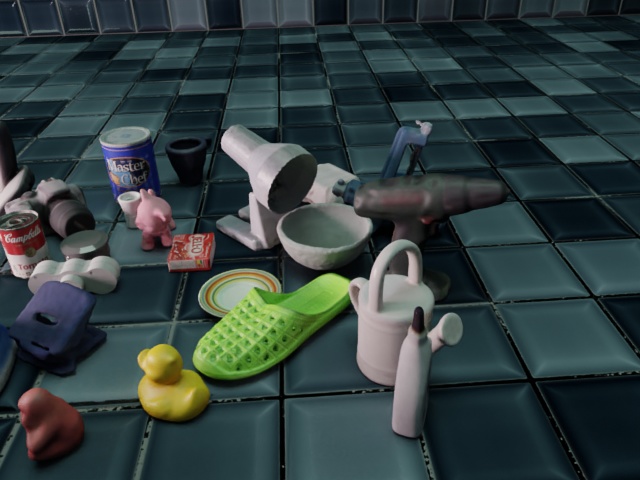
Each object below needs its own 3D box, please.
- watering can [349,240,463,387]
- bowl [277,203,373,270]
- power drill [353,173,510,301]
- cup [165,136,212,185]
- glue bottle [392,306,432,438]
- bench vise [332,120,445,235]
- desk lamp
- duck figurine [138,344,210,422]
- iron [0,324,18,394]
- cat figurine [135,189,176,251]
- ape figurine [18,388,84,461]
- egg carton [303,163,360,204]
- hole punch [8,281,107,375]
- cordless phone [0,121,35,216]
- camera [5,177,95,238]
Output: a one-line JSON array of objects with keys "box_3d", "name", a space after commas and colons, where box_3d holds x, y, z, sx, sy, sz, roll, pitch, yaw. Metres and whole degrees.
[{"box_3d": [0.106, 0.090, 0.747, 0.172, 0.194, 0.101, 13, 35, 23], "name": "watering can"}, {"box_3d": [0.009, 0.004, 1.004, 0.167, 0.075, 0.167, -1, 32, 1], "name": "bowl"}, {"box_3d": [0.166, -0.012, 0.895, 0.229, 0.209, 0.076, 9, 33, 17], "name": "power drill"}, {"box_3d": [-0.287, -0.180, 1.294, 0.091, 0.095, 0.118, 20, 38, 31], "name": "cup"}, {"box_3d": [0.112, 0.148, 0.673, 0.037, 0.173, 0.078, 9, 33, 17], "name": "glue bottle"}, {"box_3d": [0.130, -0.105, 1.037, 0.207, 0.220, 0.121, -6, 32, -7], "name": "bench vise"}, {"box_3d": [-0.105, -0.092, 1.031, 0.202, 0.214, 0.118, 25, 41, 36], "name": "desk lamp"}, {"box_3d": [-0.190, 0.174, 0.726, 0.104, 0.086, 0.078, 17, 36, 28], "name": "duck figurine"}, {"box_3d": [-0.481, 0.155, 0.715, 0.118, 0.141, 0.258, 3, 32, 8], "name": "iron"}, {"box_3d": [-0.307, -0.048, 1.060, 0.067, 0.118, 0.127, -9, 33, -12], "name": "cat figurine"}, {"box_3d": [-0.322, 0.209, 0.669, 0.076, 0.092, 0.078, -1, 32, 1], "name": "ape figurine"}, {"box_3d": [0.016, -0.104, 1.183, 0.107, 0.069, 0.149, -24, 38, -32], "name": "egg carton"}, {"box_3d": [-0.374, 0.122, 0.812, 0.108, 0.091, 0.101, 13, 34, 22], "name": "hole punch"}, {"box_3d": [-0.630, -0.133, 1.146, 0.094, 0.185, 0.147, -12, 33, -17], "name": "cordless phone"}, {"box_3d": [-0.502, -0.051, 1.088, 0.143, 0.101, 0.136, -28, 40, -36], "name": "camera"}]
